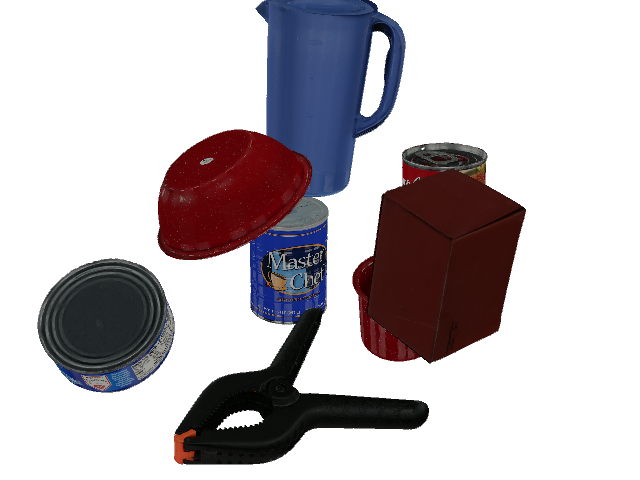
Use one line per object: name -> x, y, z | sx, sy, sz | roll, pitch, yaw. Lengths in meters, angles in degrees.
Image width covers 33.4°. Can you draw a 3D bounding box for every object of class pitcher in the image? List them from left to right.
pitcher -> 0.003, -0.180, 1.318 | 0.144, 0.243, 0.149 | -9, 28, -28

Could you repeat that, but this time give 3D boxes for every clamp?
clamp -> -0.024, 0.140, 0.896 | 0.209, 0.036, 0.165 | -26, 45, -36

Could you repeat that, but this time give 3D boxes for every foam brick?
foam brick -> 0.061, 0.012, 0.540 | 0.052, 0.078, 0.051 | -20, 42, -34

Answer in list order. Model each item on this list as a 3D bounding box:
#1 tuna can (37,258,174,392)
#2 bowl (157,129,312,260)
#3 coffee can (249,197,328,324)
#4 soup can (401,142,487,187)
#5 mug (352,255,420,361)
tuna can -> -0.141, 0.057, 0.710 | 0.086, 0.086, 0.034 | 0, -33, 7
bowl -> -0.091, -0.054, 0.986 | 0.162, 0.055, 0.162 | -21, 31, 13
coffee can -> -0.042, 0.023, 1.388 | 0.103, 0.140, 0.103 | 0, 26, 0
soup can -> 0.100, -0.021, 0.865 | 0.068, 0.102, 0.068 | -1, 21, 0
mug -> 0.087, 0.076, 1.095 | 0.093, 0.081, 0.117 | -22, 40, -22
